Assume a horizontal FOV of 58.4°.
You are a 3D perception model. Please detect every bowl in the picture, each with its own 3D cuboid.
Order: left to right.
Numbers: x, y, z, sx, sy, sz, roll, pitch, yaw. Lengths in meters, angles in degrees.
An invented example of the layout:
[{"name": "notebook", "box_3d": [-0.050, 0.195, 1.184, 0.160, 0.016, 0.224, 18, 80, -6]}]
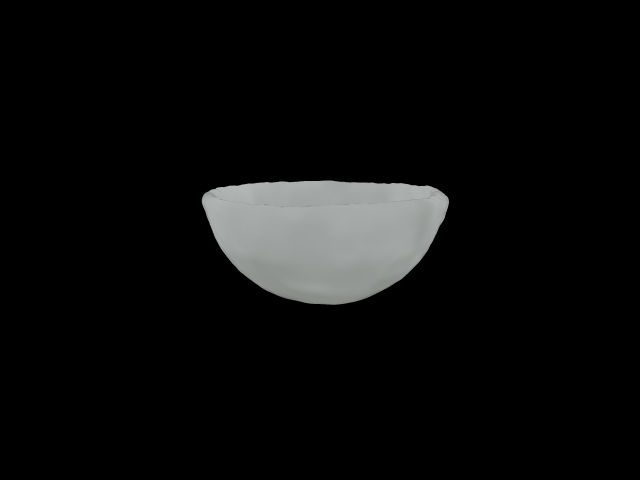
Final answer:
[{"name": "bowl", "box_3d": [0.004, 0.001, 0.400, 0.167, 0.075, 0.167, 0, 11, 0]}]
